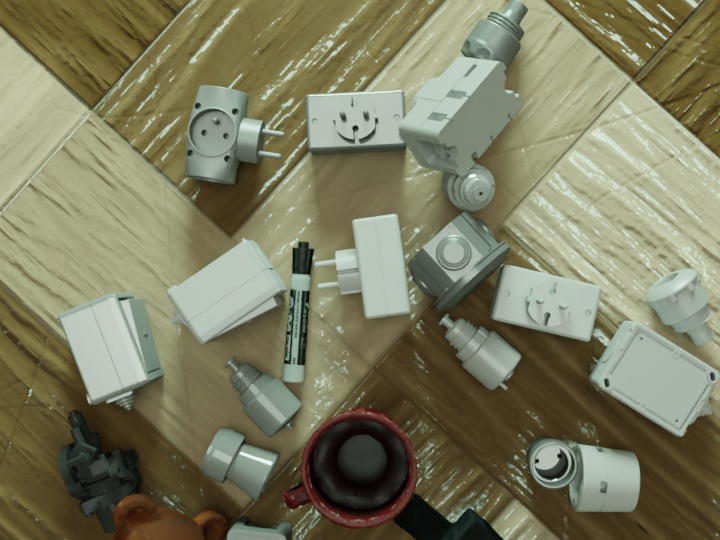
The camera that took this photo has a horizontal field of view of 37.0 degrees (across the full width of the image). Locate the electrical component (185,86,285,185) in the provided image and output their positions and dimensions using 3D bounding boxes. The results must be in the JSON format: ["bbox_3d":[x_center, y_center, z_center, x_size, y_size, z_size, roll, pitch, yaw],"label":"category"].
[{"bbox_3d":[-0.104,-0.111,0.914,0.079,0.044,0.077,9,90,3],"label":"electrical component"}]

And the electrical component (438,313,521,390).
[{"bbox_3d":[0.099,0.066,0.906,0.078,0.040,0.040,41,91,2],"label":"electrical component"}]

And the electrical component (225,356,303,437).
[{"bbox_3d":[-0.084,0.106,0.913,0.040,0.040,0.078,-44,88,1],"label":"electrical component"}]

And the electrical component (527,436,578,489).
[{"bbox_3d":[0.159,0.159,0.900,0.040,0.046,0.040,0,89,2],"label":"electrical component"}]

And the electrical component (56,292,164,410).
[{"bbox_3d":[-0.204,0.070,0.908,0.061,0.062,0.096,-22,89,2],"label":"electrical component"}]

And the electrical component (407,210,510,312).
[{"bbox_3d":[0.081,-0.007,0.889,0.080,0.080,0.051,-42,83,1],"label":"electrical component"}]

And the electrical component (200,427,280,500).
[{"bbox_3d":[-0.102,0.163,0.911,0.055,0.045,0.045,26,91,3],"label":"electrical component"}]

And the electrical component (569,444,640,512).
[{"bbox_3d":[0.203,0.174,0.894,0.047,0.055,0.055,4,90,-1],"label":"electrical component"}]

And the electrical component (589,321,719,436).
[{"bbox_3d":[0.247,0.092,0.889,0.096,0.061,0.061,32,91,2],"label":"electrical component"}]

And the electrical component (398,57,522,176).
[{"bbox_3d":[0.080,-0.128,0.887,0.089,0.056,0.050,-50,130,-18],"label":"electrical component"}]

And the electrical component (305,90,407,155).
[{"bbox_3d":[-0.003,-0.125,0.895,0.083,0.076,0.047,-3,89,2],"label":"electrical component"}]

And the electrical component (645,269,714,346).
[{"bbox_3d":[0.272,0.033,0.898,0.048,0.048,0.062,-33,96,2],"label":"electrical component"}]

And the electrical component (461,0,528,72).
[{"bbox_3d":[0.118,-0.198,0.907,0.043,0.043,0.062,34,89,2],"label":"electrical component"}]

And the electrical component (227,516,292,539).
[{"bbox_3d":[-0.089,0.260,0.904,0.050,0.056,0.089,7,90,2],"label":"electrical component"}]

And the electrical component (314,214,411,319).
[{"bbox_3d":[0.000,0.000,0.907,0.076,0.047,0.083,-8,89,2],"label":"electrical component"}]

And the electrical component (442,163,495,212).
[{"bbox_3d":[0.092,-0.068,0.892,0.040,0.078,0.040,-1,102,-5],"label":"electrical component"}]

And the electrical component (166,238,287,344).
[{"bbox_3d":[-0.114,0.025,0.905,0.096,0.062,0.061,-34,88,2],"label":"electrical component"}]

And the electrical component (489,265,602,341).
[{"bbox_3d":[0.154,0.027,0.886,0.083,0.076,0.047,13,90,2],"label":"electrical component"}]
